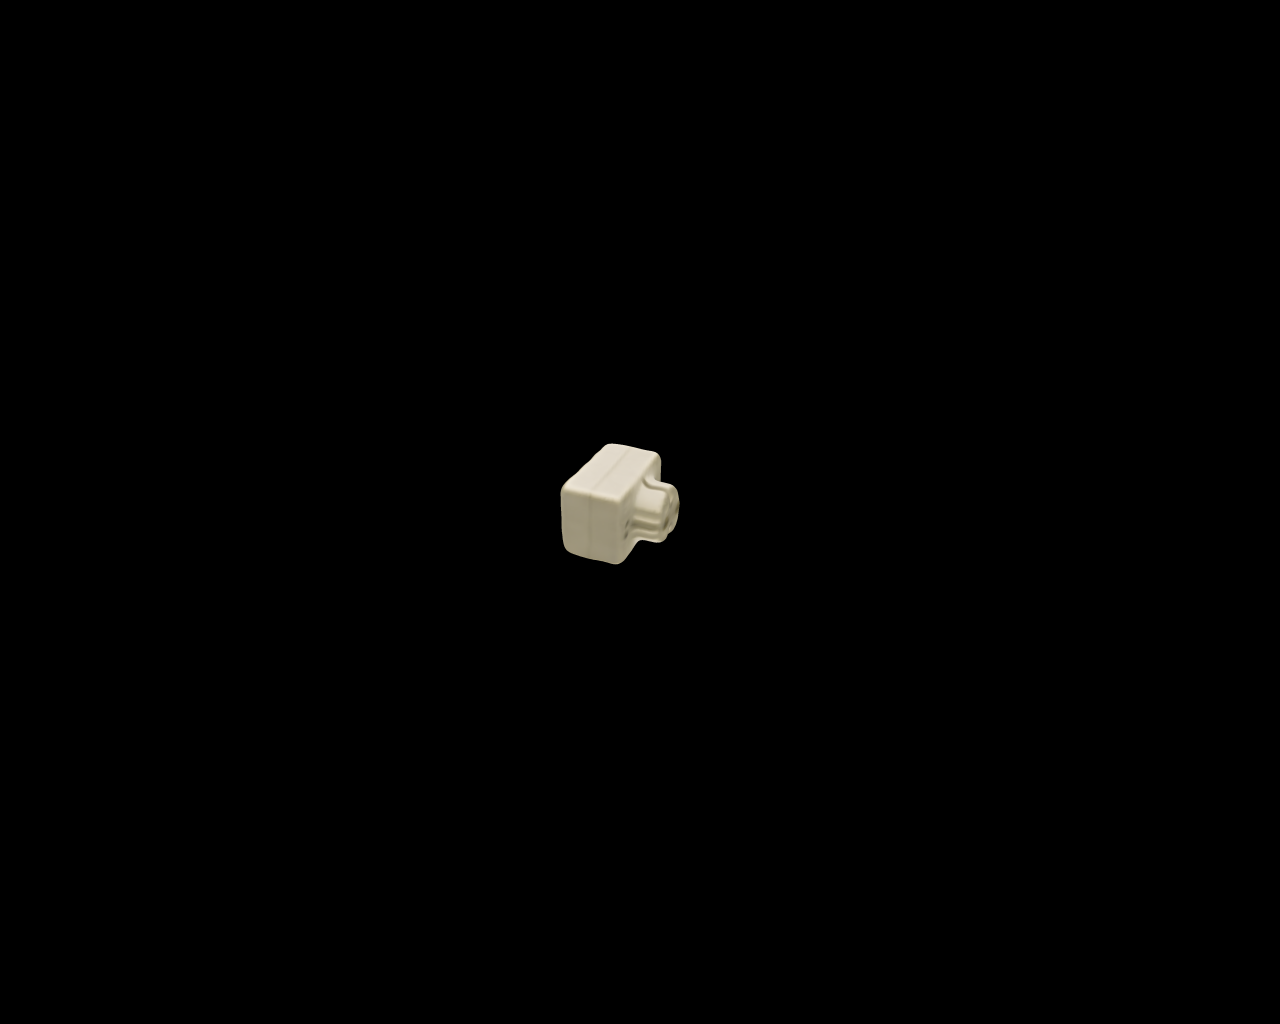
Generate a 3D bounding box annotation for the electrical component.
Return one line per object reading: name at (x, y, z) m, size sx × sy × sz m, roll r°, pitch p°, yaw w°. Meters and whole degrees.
electrical component at (0.001, -0.003, 0.650) m, size 0.077 × 0.047 × 0.066 m, roll 12°, pitch 33°, yaw 19°
